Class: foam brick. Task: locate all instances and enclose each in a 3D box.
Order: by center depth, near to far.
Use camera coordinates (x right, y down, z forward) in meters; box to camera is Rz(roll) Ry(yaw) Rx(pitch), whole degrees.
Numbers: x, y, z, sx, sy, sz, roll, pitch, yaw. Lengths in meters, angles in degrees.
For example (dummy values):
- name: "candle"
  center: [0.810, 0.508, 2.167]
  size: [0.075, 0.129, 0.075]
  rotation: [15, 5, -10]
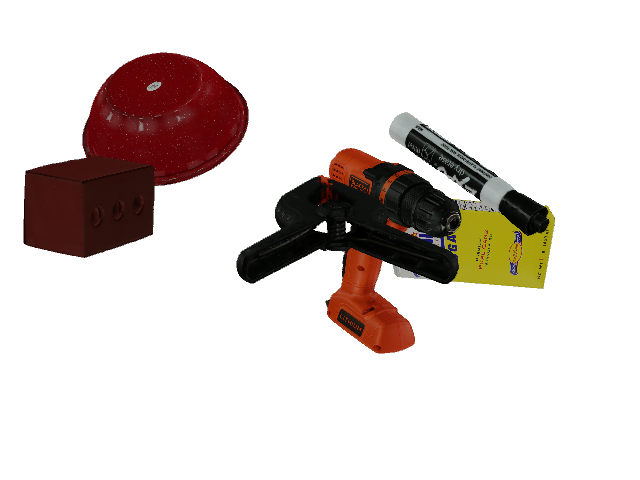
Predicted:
- name: "foam brick"
  center: [-0.157, -0.025, 0.731]
  size: [0.051, 0.053, 0.078]
  rotation: [12, 18, 26]

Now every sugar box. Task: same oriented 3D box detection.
- name: "sugar box"
  center: [0.176, 0.002, 1.243]
  size: [0.176, 0.093, 0.048]
  rotation: [3, 22, -2]

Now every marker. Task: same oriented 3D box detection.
- name: "marker"
  center: [0.087, -0.040, 0.629]
  size: [0.020, 0.020, 0.121]
  rotation: [0, 32, -48]

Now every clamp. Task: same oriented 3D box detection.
- name: "clamp"
  center: [0.022, -0.009, 0.868]
  size: [0.164, 0.036, 0.210]
  rotation: [4, 20, 0]

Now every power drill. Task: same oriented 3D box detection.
- name: "power drill"
  center: [0.068, 0.015, 1.077]
  size: [0.057, 0.188, 0.185]
  rotation: [-8, 25, -31]

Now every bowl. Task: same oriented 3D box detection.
- name: "bowl"
  center: [-0.151, -0.126, 1.001]
  size: [0.162, 0.162, 0.055]
  rotation: [0, -41, 8]
